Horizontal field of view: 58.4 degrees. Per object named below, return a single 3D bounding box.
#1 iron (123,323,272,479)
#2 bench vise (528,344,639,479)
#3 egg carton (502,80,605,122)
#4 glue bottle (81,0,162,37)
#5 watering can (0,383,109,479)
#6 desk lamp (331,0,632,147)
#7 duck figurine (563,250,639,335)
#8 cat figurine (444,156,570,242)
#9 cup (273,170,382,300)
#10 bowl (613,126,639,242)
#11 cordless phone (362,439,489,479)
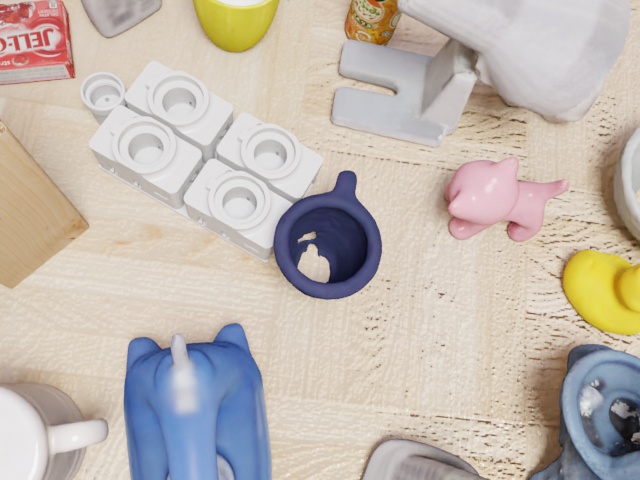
[{"bbox_3d":[-0.088,0.191,0.428,0.119,0.141,0.258,-8,77,-11],"label":"iron"},{"bbox_3d":[0.255,0.179,0.443,0.121,0.219,0.207,4,75,-7],"label":"bench vise"},{"bbox_3d":[0.258,-0.203,0.624,0.107,0.069,0.150,19,73,-3],"label":"egg carton"},{"bbox_3d":[-0.189,-0.258,0.515,0.078,0.173,0.037,-38,83,-16],"label":"glue bottle"},{"bbox_3d":[-0.240,0.151,0.387,0.173,0.194,0.101,-32,82,-15],"label":"watering can"},{"bbox_3d":[0.129,-0.169,0.520,0.203,0.213,0.118,10,74,-6],"label":"desk lamp"},{"bbox_3d":[0.298,0.046,0.555,0.104,0.086,0.077,38,73,3],"label":"duck figurine"},{"bbox_3d":[0.171,-0.043,0.543,0.128,0.117,0.067,-2,75,-9],"label":"cat figurine"},{"bbox_3d":[0.005,0.002,0.517,0.091,0.095,0.118,16,73,-4],"label":"cup"},{"bbox_3d":[0.372,-0.046,0.597,0.167,0.074,0.167,2,75,-8],"label":"bowl"},{"bbox_3d":[0.082,0.231,0.421,0.094,0.185,0.148,18,73,-3],"label":"cordless phone"}]
